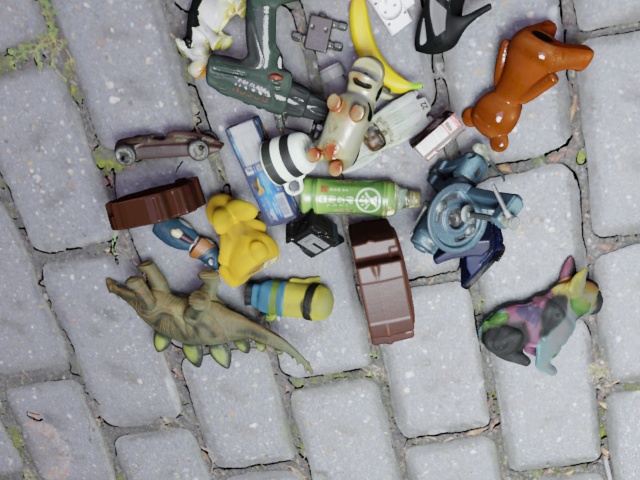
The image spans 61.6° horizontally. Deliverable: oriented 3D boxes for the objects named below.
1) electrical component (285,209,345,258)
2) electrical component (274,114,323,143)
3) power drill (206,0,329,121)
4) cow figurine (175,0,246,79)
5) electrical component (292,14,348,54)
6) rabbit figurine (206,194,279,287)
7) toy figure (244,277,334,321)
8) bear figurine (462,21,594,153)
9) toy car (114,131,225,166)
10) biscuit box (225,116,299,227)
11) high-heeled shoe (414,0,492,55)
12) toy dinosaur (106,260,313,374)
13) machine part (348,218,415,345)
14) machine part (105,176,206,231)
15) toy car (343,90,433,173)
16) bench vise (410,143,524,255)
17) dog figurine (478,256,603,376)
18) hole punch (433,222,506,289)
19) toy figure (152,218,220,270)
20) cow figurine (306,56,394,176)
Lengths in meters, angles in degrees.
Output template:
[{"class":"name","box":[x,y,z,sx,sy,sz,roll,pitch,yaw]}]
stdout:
[{"class":"electrical component","box":[-0.002,-0.003,1.022,0.075,0.048,0.119,-27,137,29]},{"class":"electrical component","box":[-0.033,-0.220,0.983,0.102,0.045,0.078,23,110,-4]},{"class":"power drill","box":[-0.069,-0.315,0.901,0.232,0.086,0.207,9,122,-6]},{"class":"cow figurine","box":[-0.201,-0.371,0.935,0.098,0.068,0.167,35,104,-1]},{"class":"electrical component","box":[-0.002,-0.364,0.946,0.094,0.021,0.063,13,108,1]},{"class":"rabbit figurine","box":[-0.163,-0.016,1.010,0.122,0.162,0.173,-30,76,-11]},{"class":"toy figure","box":[-0.062,0.121,1.074,0.180,0.089,0.082,7,116,0]},{"class":"bear figurine","box":[0.343,-0.257,0.918,0.132,0.120,0.195,-18,144,-32]},{"class":"toy car","box":[-0.280,-0.175,0.993,0.202,0.089,0.053,-3,111,7]},{"class":"biscuit box","box":[-0.105,-0.127,1.010,0.059,0.063,0.202,-20,106,10]},{"class":"high-heeled shoe","box":[0.198,-0.443,0.896,0.145,0.086,0.248,-15,89,40]},{"class":"toy dinosaur","box":[-0.234,0.159,1.072,0.472,0.105,0.198,14,128,18]},{"class":"machine part","box":[0.113,0.072,0.985,0.087,0.201,0.200,-11,106,5]},{"class":"machine part","box":[-0.302,-0.069,0.992,0.179,0.179,0.056,-12,104,8]},{"class":"toy car","box":[0.108,-0.194,0.975,0.202,0.056,0.073,-30,103,13]},{"class":"bench vise","box":[0.257,-0.064,0.900,0.223,0.241,0.128,-47,112,-8]},{"class":"dog figurine","box":[0.430,0.132,1.035,0.192,0.108,0.219,20,104,1]},{"class":"hole punch","box":[0.273,0.009,0.995,0.092,0.142,0.115,37,119,-4]},{"class":"toy figure","box":[-0.256,0.005,1.064,0.154,0.064,0.057,32,107,-7]},{"class":"cow figurine","box":[0.058,-0.211,0.904,0.086,0.127,0.194,26,111,13]}]
